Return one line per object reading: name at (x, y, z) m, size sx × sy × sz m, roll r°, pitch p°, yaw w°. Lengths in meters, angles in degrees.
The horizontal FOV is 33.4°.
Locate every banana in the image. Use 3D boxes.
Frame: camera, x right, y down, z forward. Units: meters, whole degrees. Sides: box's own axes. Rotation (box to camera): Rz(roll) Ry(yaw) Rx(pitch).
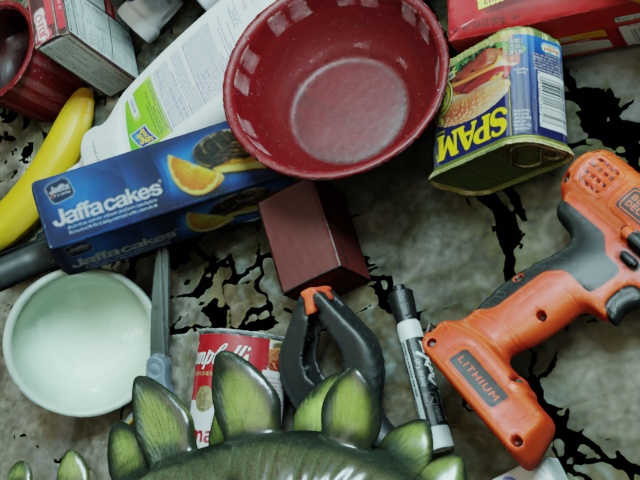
banana at (-0.261, -0.049, 0.953) m, size 0.198 × 0.037 × 0.070 m, roll -44°, pitch 61°, yaw 12°

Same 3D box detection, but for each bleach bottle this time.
bleach bottle at (-0.113, -0.116, 0.876) m, size 0.251 × 0.068 × 0.102 m, roll -32°, pitch 63°, yaw 21°

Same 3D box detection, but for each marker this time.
marker at (0.069, 0.088, 0.745) m, size 0.020 × 0.020 × 0.121 m, roll -23°, pitch 67°, yaw 22°

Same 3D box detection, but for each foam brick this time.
foam brick at (-0.005, 0.001, 0.789) m, size 0.051 × 0.053 × 0.078 m, roll -26°, pitch 65°, yaw 21°

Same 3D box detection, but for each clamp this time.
clamp at (0.005, 0.121, 0.750) m, size 0.120 × 0.039 × 0.171 m, roll -22°, pitch 78°, yaw 19°
clamp at (-0.218, 0.006, 0.885) m, size 0.210 × 0.164 × 0.036 m, roll -23°, pitch 99°, yaw 0°

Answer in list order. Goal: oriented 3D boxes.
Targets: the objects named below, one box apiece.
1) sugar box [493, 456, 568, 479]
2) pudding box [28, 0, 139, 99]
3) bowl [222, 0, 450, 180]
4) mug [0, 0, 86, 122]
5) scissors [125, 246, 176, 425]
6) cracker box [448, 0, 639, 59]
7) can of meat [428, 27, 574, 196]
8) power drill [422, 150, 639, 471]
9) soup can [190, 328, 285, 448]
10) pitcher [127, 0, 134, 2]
sugar box at (0.091, 0.218, 0.682) m, size 0.176 × 0.048 × 0.093 m, roll -34°, pitch 63°, yaw 19°
pudding box at (-0.203, -0.184, 0.912) m, size 0.039 × 0.113 × 0.090 m, roll -20°, pitch 68°, yaw 19°
bowl at (0.015, -0.105, 0.757) m, size 0.162 × 0.055 × 0.162 m, roll -6°, pitch 66°, yaw 13°
mug at (-0.258, -0.166, 0.956) m, size 0.093 × 0.081 × 0.117 m, roll 30°, pitch 92°, yaw 31°
scissors at (-0.109, 0.111, 0.816) m, size 0.096 × 0.016 × 0.202 m, roll 20°, pitch 99°, yaw 23°
cracker box at (0.173, -0.237, 0.743) m, size 0.164 × 0.072 × 0.213 m, roll -7°, pitch 73°, yaw 27°
can of meat at (0.120, -0.086, 0.726) m, size 0.102 × 0.057 × 0.084 m, roll -23°, pitch 61°, yaw 53°
power drill at (0.172, 0.053, 0.657) m, size 0.187 × 0.057 × 0.185 m, roll -41°, pitch 53°, yaw -2°
soup can at (-0.061, 0.120, 0.780) m, size 0.069 × 0.068 × 0.102 m, roll 0°, pitch 77°, yaw 29°
pitcher at (-0.085, -0.308, 0.866) m, size 0.243 × 0.145 × 0.149 m, roll -25°, pitch 63°, yaw 8°
